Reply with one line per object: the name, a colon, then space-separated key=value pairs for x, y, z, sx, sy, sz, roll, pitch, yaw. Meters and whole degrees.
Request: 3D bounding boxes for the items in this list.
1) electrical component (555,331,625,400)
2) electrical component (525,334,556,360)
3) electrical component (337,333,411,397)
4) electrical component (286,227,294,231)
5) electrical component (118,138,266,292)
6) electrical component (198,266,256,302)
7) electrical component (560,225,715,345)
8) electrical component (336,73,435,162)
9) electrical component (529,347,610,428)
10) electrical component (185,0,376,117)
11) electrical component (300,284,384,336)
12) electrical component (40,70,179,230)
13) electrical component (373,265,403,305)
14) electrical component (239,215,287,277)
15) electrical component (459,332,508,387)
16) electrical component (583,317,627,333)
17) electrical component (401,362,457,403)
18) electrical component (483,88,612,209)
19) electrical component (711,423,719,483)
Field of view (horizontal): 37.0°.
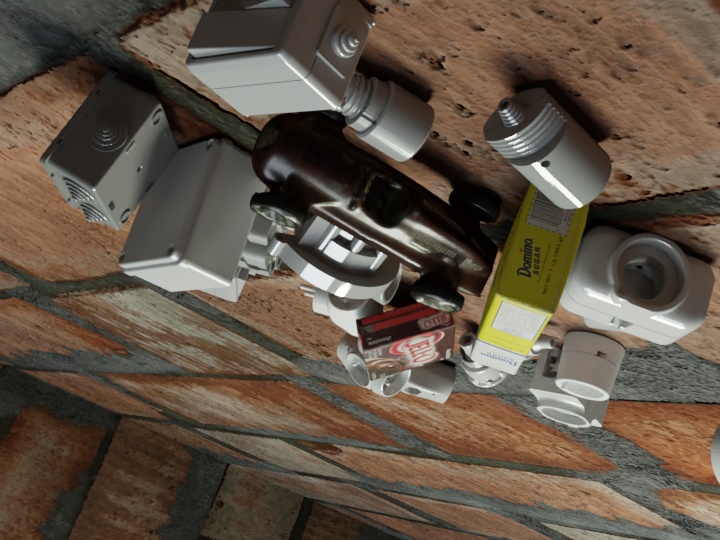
electrical component: x=0.209 y=0.088 z=0.981 sx=0.055 sy=0.047 sz=0.055 roll=18 pitch=162 yaw=6
electrical component: x=0.154 y=0.067 z=0.999 sx=0.061 sy=0.035 sz=0.035 roll=-3 pitch=151 yaw=46
electrical component: x=0.015 y=0.087 z=1.179 sx=0.077 sy=0.044 sz=0.079 roll=37 pitch=141 yaw=36
electrical component: x=-0.052 y=-0.048 z=0.882 sx=0.035 sy=0.035 sz=0.061 roll=27 pitch=170 yaw=-21
electrical component: x=-0.134 y=-0.042 z=0.868 sx=0.056 sy=0.108 sz=0.109 roll=28 pitch=161 yaw=-32
electrical component: x=-0.129 y=-0.011 z=1.029 sx=0.061 sy=0.061 sz=0.096 roll=20 pitch=162 yaw=1
electrical component: x=0.194 y=0.010 z=0.754 sx=0.095 sy=0.053 sz=0.059 roll=20 pitch=163 yaw=0
electrical component: x=0.009 y=-0.098 z=0.658 sx=0.078 sy=0.040 sz=0.040 roll=29 pitch=161 yaw=-23
electrical component: x=0.208 y=0.118 z=1.057 sx=0.050 sy=0.055 sz=0.089 roll=8 pitch=158 yaw=34
electrical component: x=-0.042 y=-0.128 z=0.591 sx=0.096 sy=0.061 sz=0.061 roll=4 pitch=156 yaw=42
electrical component: x=-0.021 y=0.028 z=1.057 sx=0.079 sy=0.044 sz=0.077 roll=15 pitch=162 yaw=16
electrical component: x=-0.184 y=-0.087 z=0.809 sx=0.048 sy=0.099 sz=0.099 roll=30 pitch=164 yaw=10
electrical component: x=0.000 y=0.000 z=0.960 sx=0.065 sy=0.044 sz=0.044 roll=19 pitch=163 yaw=18
electrical component: x=-0.101 y=-0.030 z=0.952 sx=0.057 sy=0.058 sz=0.078 roll=14 pitch=162 yaw=9
electrical component: x=0.120 y=0.085 z=1.076 sx=0.048 sy=0.048 sz=0.062 roll=6 pitch=150 yaw=38
electrical component: x=0.206 y=0.028 z=0.817 sx=0.078 sy=0.040 sz=0.040 roll=7 pitch=158 yaw=36
electrical component: x=0.063 y=0.123 z=1.248 sx=0.077 sy=0.043 sz=0.079 roll=22 pitch=162 yaw=-7
electrical component: x=0.106 y=-0.074 z=0.621 sx=0.043 sy=0.043 sz=0.081 roll=1 pitch=154 yaw=47
electrical component: x=0.367 y=0.164 z=0.960 sx=0.099 sy=0.099 sz=0.064 roll=23 pitch=168 yaw=-10
